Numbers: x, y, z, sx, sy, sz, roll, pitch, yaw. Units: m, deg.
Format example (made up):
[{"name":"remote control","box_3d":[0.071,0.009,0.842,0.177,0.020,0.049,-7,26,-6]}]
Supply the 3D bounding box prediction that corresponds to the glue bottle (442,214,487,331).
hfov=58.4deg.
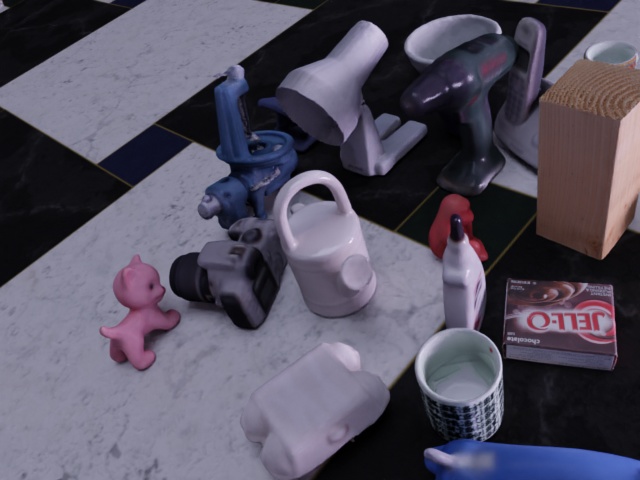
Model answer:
[{"name":"glue bottle","box_3d":[0.153,0.037,0.620,0.037,0.173,0.078,5,49,24]}]

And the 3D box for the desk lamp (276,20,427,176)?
[{"name":"desk lamp","box_3d":[0.050,-0.201,0.864,0.117,0.214,0.203,27,60,38]}]

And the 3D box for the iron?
[{"name":"iron","box_3d":[0.207,0.204,0.458,0.257,0.142,0.118,-4,46,16]}]

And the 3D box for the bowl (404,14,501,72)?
[{"name":"bowl","box_3d":[0.238,-0.332,1.027,0.167,0.075,0.167,-10,44,10]}]

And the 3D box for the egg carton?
[{"name":"egg carton","box_3d":[-0.005,0.180,0.610,0.150,0.069,0.107,-34,45,-15]}]

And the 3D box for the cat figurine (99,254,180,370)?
[{"name":"cat figurine","box_3d":[-0.245,0.086,0.755,0.067,0.118,0.128,5,49,24]}]

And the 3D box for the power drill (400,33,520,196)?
[{"name":"power drill","box_3d":[0.197,-0.168,0.782,0.075,0.209,0.230,23,58,36]}]

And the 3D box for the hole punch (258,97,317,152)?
[{"name":"hole punch","box_3d":[-0.041,-0.225,1.009,0.108,0.091,0.101,29,61,38]}]

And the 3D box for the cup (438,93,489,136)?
[{"name":"cup","box_3d":[0.224,-0.222,0.909,0.091,0.095,0.118,-4,46,16]}]

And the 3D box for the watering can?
[{"name":"watering can","box_3d":[0.008,0.001,0.692,0.172,0.194,0.101,23,58,36]}]

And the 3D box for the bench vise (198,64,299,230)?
[{"name":"bench vise","box_3d":[-0.111,-0.129,0.845,0.121,0.220,0.207,-3,46,18]}]

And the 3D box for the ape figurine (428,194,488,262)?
[{"name":"ape figurine","box_3d":[0.174,-0.018,0.727,0.076,0.092,0.078,3,48,22]}]

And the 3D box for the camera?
[{"name":"camera","box_3d":[-0.129,0.033,0.778,0.136,0.101,0.143,2,48,21]}]

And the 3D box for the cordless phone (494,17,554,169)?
[{"name":"cordless phone","box_3d":[0.307,-0.201,0.793,0.094,0.185,0.147,-27,44,-7]}]
